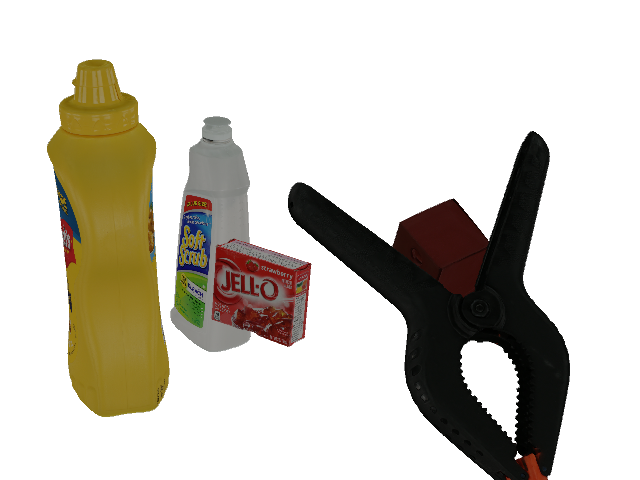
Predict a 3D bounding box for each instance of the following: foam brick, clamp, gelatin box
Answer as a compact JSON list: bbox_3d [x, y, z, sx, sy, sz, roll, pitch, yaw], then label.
[{"bbox_3d":[0.089,0.018,0.817,0.051,0.053,0.078,-22,-33,-24],"label":"foam brick"},{"bbox_3d":[0.074,0.041,0.608,0.164,0.210,0.036,-7,-19,-10],"label":"clamp"},{"bbox_3d":[-0.054,0.046,0.950,0.089,0.073,0.030,17,23,28],"label":"gelatin box"}]

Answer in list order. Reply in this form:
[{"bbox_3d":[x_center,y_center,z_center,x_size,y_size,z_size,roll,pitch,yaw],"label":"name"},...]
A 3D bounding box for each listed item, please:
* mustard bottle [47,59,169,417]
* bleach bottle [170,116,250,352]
[{"bbox_3d":[-0.118,-0.005,0.593,0.058,0.192,0.096,-5,26,-13],"label":"mustard bottle"},{"bbox_3d":[-0.116,-0.011,1.138,0.067,0.251,0.103,-15,31,-32],"label":"bleach bottle"}]
